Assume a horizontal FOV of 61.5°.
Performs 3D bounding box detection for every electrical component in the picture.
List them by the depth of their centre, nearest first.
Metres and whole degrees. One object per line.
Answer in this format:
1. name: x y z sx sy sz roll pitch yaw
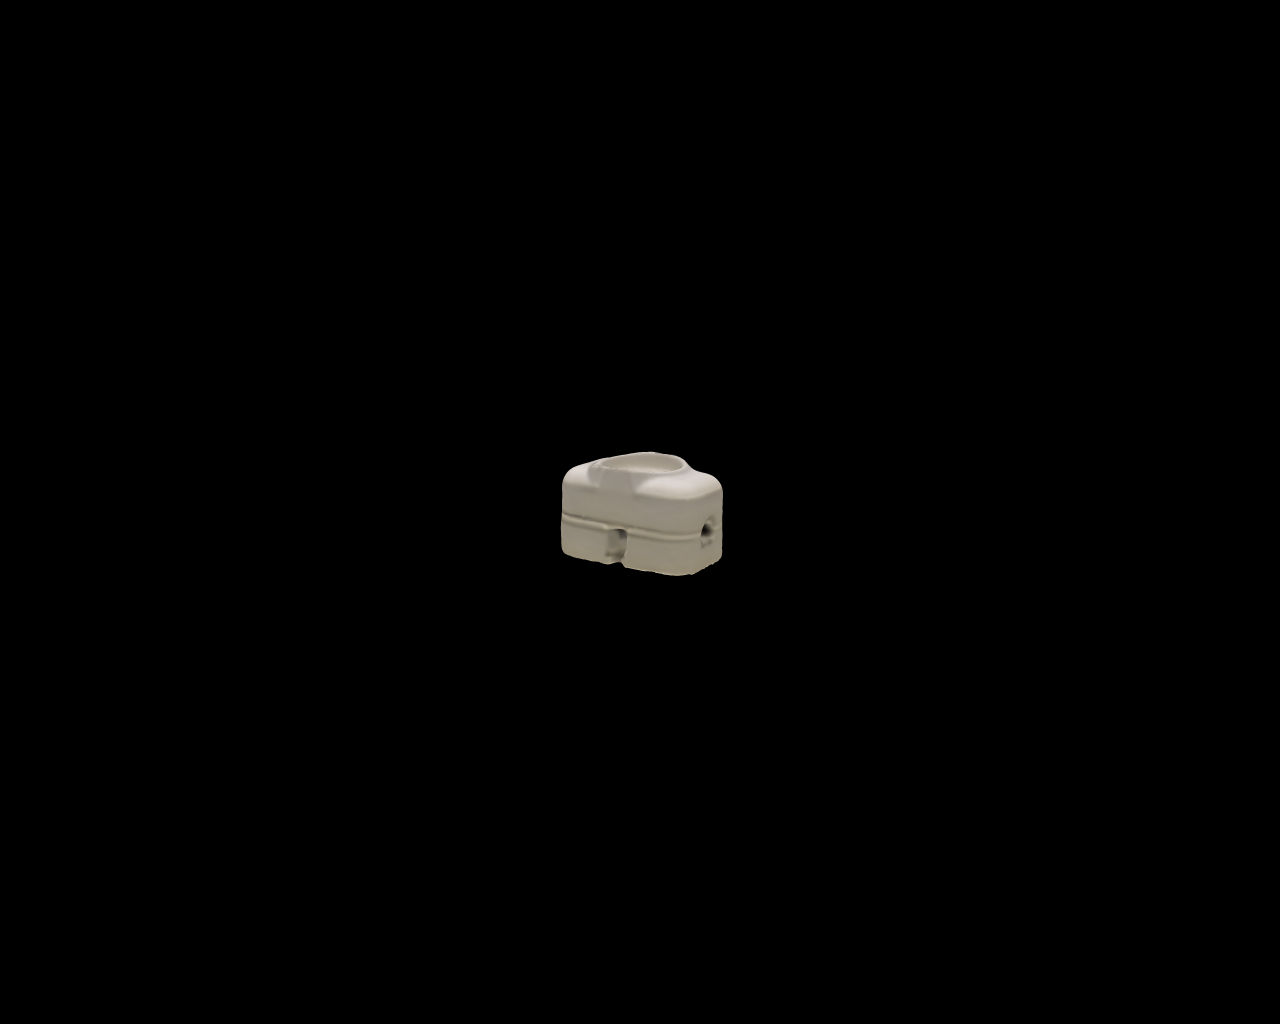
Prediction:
1. electrical component: 0.001 -0.003 0.650 0.095 0.059 0.054 10 18 33
